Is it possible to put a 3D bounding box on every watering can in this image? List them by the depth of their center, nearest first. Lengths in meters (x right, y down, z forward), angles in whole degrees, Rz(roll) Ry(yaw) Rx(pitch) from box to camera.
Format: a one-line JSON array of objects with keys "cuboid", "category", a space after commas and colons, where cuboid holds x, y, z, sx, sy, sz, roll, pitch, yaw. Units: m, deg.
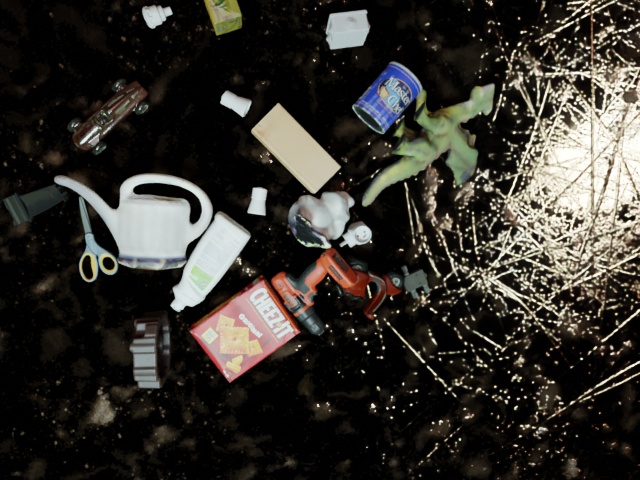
[{"cuboid": [-0.425, -0.044, 1.183, 0.348, 0.104, 0.223, 3, 95, -8], "category": "watering can"}]

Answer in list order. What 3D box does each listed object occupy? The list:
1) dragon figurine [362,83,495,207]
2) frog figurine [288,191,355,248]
[{"cuboid": [0.293, -0.218, 1.277, 0.241, 0.124, 0.407, 27, 99, -18], "category": "dragon figurine"}, {"cuboid": [0.004, -0.063, 1.258, 0.137, 0.120, 0.163, 36, 54, -1], "category": "frog figurine"}]
